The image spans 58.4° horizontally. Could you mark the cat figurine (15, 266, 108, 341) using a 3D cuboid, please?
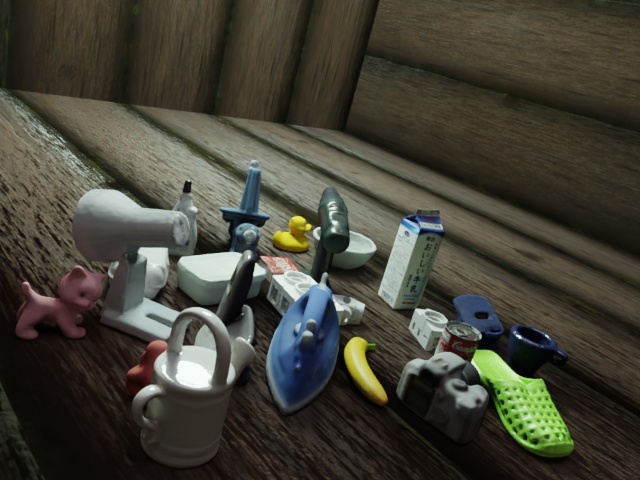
[{"bbox_3d":[-0.394,0.087,0.882,0.128,0.118,0.067,3,22,-32],"label":"cat figurine"}]

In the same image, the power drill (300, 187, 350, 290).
[{"bbox_3d":[0.012,0.005,1.291,0.076,0.208,0.229,11,19,-12],"label":"power drill"}]

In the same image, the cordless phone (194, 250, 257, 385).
[{"bbox_3d":[-0.137,0.117,0.894,0.094,0.185,0.147,10,20,-15],"label":"cordless phone"}]

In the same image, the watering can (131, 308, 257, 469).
[{"bbox_3d":[-0.154,0.171,0.715,0.100,0.194,0.173,19,19,11],"label":"watering can"}]

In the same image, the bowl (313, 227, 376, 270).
[{"bbox_3d":[0.055,0.029,1.462,0.167,0.075,0.167,14,19,-5],"label":"bowl"}]

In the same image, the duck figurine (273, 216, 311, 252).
[{"bbox_3d":[-0.068,-0.020,1.488,0.105,0.086,0.077,2,23,-34],"label":"duck figurine"}]

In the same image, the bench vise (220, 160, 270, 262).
[{"bbox_3d":[-0.157,-0.065,1.339,0.122,0.220,0.206,2,23,-34],"label":"bench vise"}]

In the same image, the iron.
[{"bbox_3d":[-0.018,0.157,0.941,0.118,0.141,0.258,15,19,1],"label":"iron"}]

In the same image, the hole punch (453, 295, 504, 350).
[{"bbox_3d":[0.340,0.178,1.239,0.109,0.091,0.100,3,22,-32],"label":"hole punch"}]

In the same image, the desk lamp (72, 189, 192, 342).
[{"bbox_3d":[-0.304,0.035,0.951,0.203,0.213,0.118,19,19,11],"label":"desk lamp"}]

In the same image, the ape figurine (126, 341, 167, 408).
[{"bbox_3d":[-0.226,0.180,0.791,0.078,0.092,0.076,6,21,-25],"label":"ape figurine"}]

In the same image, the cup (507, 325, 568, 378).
[{"bbox_3d":[0.421,0.235,1.134,0.117,0.095,0.092,28,23,32],"label":"cup"}]

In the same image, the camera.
[{"bbox_3d":[0.224,0.243,0.950,0.137,0.101,0.142,-5,27,-46],"label":"camera"}]

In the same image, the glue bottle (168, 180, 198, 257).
[{"bbox_3d":[-0.301,-0.049,1.254,0.078,0.173,0.037,13,19,-6],"label":"glue bottle"}]

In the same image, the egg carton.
[{"bbox_3d":[-0.343,0.053,1.092,0.107,0.069,0.150,10,20,-17],"label":"egg carton"}]
